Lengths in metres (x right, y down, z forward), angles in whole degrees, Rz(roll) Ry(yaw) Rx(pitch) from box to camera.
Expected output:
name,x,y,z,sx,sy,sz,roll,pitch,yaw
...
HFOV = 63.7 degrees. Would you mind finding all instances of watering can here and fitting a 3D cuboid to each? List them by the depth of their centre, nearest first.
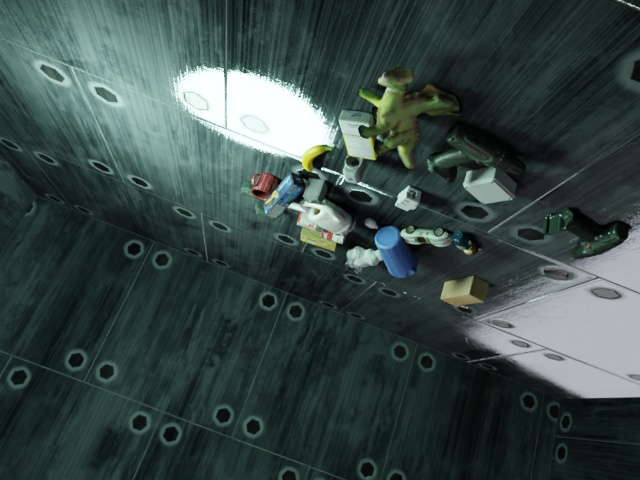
name,x,y,z,sx,sy,sz,roll,pitch,yaw
watering can,0.006,-0.104,2.070,0.222,0.105,0.348,29,172,-25

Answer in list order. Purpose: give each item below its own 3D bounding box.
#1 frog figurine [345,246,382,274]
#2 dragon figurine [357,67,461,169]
name,x,y,z,sx,sy,sz,roll,pitch,yaw
frog figurine,0.205,0.074,2.362,0.158,0.125,0.136,-36,120,22
dragon figurine,0.243,-0.308,1.324,0.242,0.124,0.405,-7,155,36
